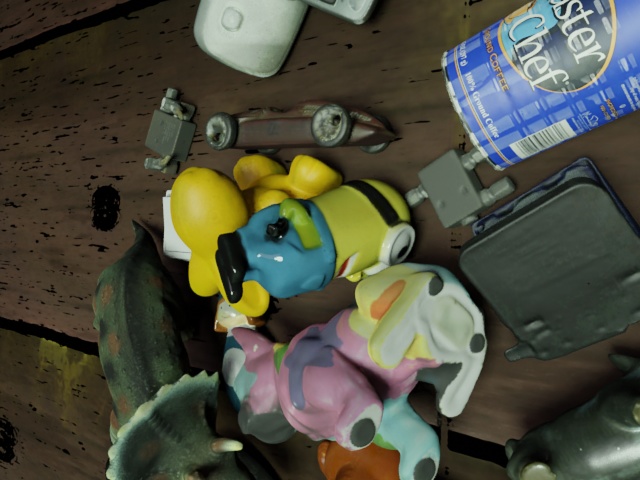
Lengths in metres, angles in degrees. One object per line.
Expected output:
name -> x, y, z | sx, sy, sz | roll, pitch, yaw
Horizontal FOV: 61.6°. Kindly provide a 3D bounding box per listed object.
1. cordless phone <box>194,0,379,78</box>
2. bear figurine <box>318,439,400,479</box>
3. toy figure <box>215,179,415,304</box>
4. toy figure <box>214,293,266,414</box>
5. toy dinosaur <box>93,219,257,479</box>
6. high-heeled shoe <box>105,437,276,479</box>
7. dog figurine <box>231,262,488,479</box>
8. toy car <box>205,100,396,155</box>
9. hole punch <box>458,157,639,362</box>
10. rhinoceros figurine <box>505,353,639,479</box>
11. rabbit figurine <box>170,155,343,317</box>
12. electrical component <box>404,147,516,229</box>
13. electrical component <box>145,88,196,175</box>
cordless phone -> -0.030, -0.228, 0.547 | 0.184, 0.088, 0.146 | 34, 107, 27
bear figurine -> 0.061, 0.233, 0.436 | 0.196, 0.132, 0.120 | 47, 114, 21
toy figure -> 0.000, -0.003, 0.457 | 0.082, 0.180, 0.089 | -23, 79, 64
toy figure -> -0.082, 0.108, 0.588 | 0.064, 0.057, 0.154 | -11, 77, -4
toy dinosaur -> -0.180, 0.102, 0.564 | 0.405, 0.131, 0.192 | 65, 152, 24
high-heeled shoe -> -0.149, 0.293, 0.633 | 0.249, 0.086, 0.145 | 15, 137, 16
dog figurine -> 0.011, 0.097, 0.461 | 0.219, 0.108, 0.191 | 9, 68, 55
toy car -> -0.023, -0.110, 0.530 | 0.202, 0.089, 0.053 | 5, 93, 37
hole punch -> 0.178, 0.013, 0.395 | 0.142, 0.092, 0.115 | -35, 97, 27
rhinoceros figurine -> 0.210, 0.118, 0.343 | 0.190, 0.112, 0.073 | -42, 81, 17
rabbit figurine -> -0.078, -0.016, 0.517 | 0.122, 0.173, 0.162 | 19, 95, 31
electrical component -> 0.117, -0.042, 0.466 | 0.094, 0.021, 0.063 | -33, 71, 36
electrical component -> -0.193, -0.136, 0.681 | 0.078, 0.045, 0.102 | 34, 108, 30
